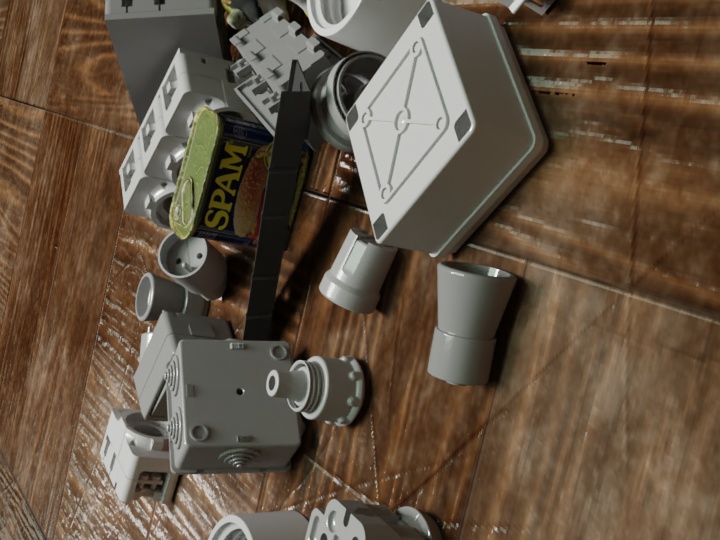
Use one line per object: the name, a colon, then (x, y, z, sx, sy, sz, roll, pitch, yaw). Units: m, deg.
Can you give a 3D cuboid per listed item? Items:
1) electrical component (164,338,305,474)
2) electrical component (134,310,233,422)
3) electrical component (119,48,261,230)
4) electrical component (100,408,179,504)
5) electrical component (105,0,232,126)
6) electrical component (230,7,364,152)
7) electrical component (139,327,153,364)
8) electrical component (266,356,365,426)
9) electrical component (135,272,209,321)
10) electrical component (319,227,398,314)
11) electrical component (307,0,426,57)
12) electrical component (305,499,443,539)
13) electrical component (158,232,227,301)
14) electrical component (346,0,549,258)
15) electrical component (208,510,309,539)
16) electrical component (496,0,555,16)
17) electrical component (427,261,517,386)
electrical component: (-0.092, 0.097, 0.779, 0.048, 0.100, 0.099, 120, 147, -54)
electrical component: (-0.150, 0.092, 0.917, 0.096, 0.062, 0.061, -62, 34, 29)
electrical component: (-0.140, -0.106, 0.931, 0.150, 0.089, 0.061, -53, 40, 39)
electrical component: (-0.202, 0.167, 0.995, 0.089, 0.050, 0.055, 42, 118, 56)
electrical component: (-0.162, -0.196, 0.936, 0.150, 0.089, 0.061, 90, 176, -64)
electrical component: (-0.050, -0.146, 0.803, 0.079, 0.063, 0.121, -35, 36, -3)
electrical component: (-0.185, 0.092, 1.000, 0.040, 0.040, 0.078, -20, 65, 57)
electrical component: (-0.031, 0.078, 0.715, 0.048, 0.062, 0.048, -26, 60, 55)
electrical component: (-0.171, 0.028, 0.979, 0.045, 0.055, 0.045, -26, 59, 55)
electrical component: (0.000, 0.000, 0.709, 0.046, 0.040, 0.040, -65, 32, 14)
electrical component: (0.002, -0.206, 0.747, 0.108, 0.060, 0.108, -26, 59, 55)
electrical component: (0.011, 0.165, 0.620, 0.078, 0.057, 0.058, 27, 104, 59)
electrical component: (-0.138, -0.002, 0.924, 0.081, 0.043, 0.043, 54, -146, -69)
electrical component: (0.047, -0.082, 0.635, 0.108, 0.056, 0.108, -50, 41, 41)
electrical component: (-0.077, 0.222, 0.752, 0.108, 0.060, 0.108, -26, 59, 55)
electrical component: (0.102, -0.206, 0.569, 0.121, 0.079, 0.063, -48, 20, 43)
electrical component: (0.059, 0.031, 0.596, 0.044, 0.044, 0.065, 25, 108, 59)
